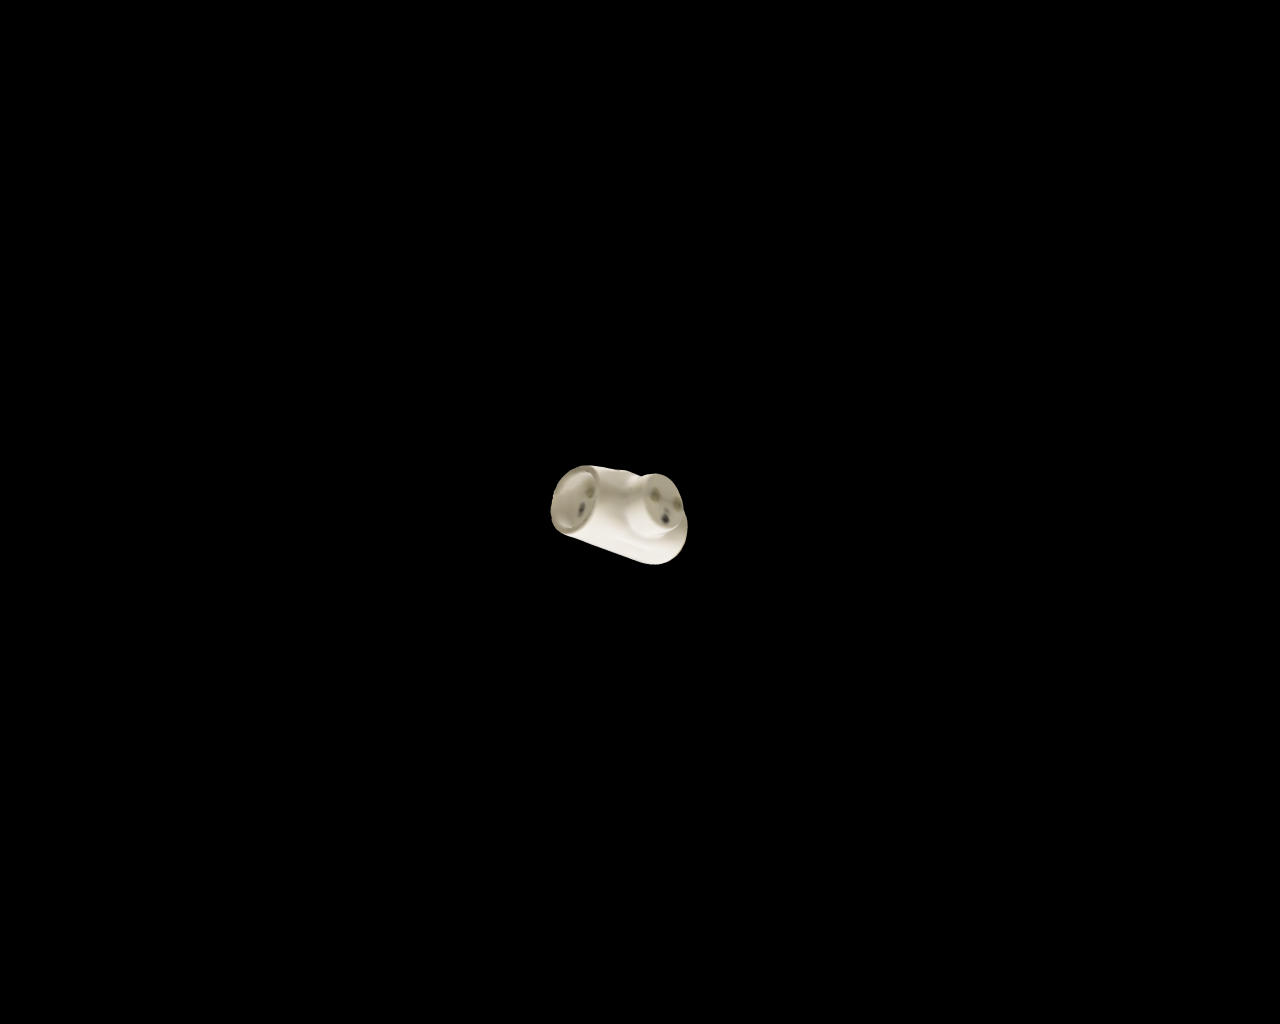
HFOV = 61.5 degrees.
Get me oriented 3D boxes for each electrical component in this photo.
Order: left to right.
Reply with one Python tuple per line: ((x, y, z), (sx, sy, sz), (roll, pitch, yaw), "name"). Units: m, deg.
((0.001, -0.003, 0.650), (0.079, 0.043, 0.077), (-21, -31, 40), "electrical component")
